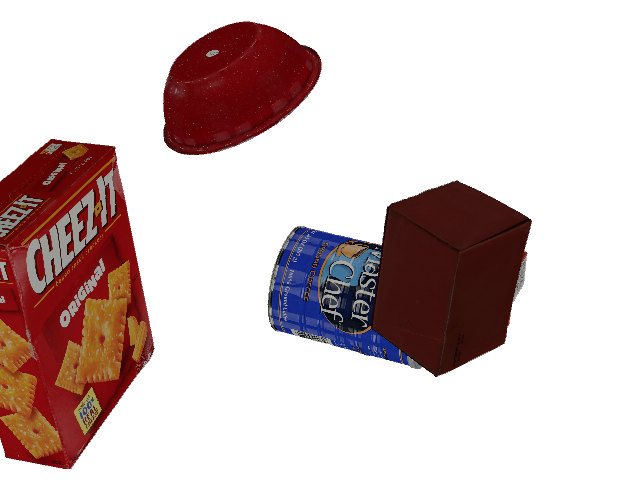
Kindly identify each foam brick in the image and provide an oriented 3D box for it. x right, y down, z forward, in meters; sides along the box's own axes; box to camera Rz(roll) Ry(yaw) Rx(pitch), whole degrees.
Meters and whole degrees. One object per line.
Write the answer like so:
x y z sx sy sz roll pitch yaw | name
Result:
0.064 0.018 0.537 0.052 0.078 0.051 -20 41 -35 | foam brick

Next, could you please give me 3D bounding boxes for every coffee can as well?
0.036 0.051 0.978 0.140 0.103 0.102 13 4 18 | coffee can

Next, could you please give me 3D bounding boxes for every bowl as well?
-0.083 -0.148 0.961 0.162 0.055 0.162 -20 35 15 | bowl

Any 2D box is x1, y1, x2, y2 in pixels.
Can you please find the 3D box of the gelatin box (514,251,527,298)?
0.097 0.028 0.740 0.073 0.030 0.089 12 25 20 | gelatin box

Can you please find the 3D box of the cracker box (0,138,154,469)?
-0.210 0.050 0.866 0.072 0.214 0.164 6 33 18 | cracker box

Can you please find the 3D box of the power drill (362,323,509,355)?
0.115 0.067 1.201 0.187 0.057 0.184 -2 28 -3 | power drill
